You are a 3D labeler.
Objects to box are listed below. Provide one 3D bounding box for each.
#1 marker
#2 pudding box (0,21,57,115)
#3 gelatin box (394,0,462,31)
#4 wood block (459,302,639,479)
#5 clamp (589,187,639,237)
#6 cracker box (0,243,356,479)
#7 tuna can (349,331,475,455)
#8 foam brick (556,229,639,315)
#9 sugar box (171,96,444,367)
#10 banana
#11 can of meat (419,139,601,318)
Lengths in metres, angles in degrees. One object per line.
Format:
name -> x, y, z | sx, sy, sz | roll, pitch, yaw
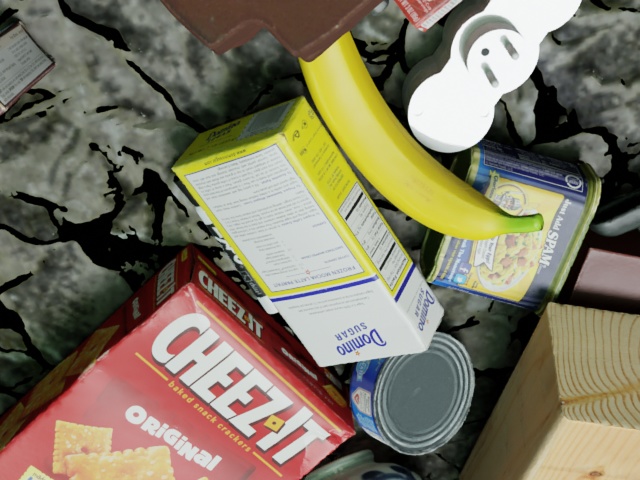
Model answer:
marker -> -0.058, -0.002, 0.703 | 0.020, 0.020, 0.121 | -28, 114, 12
pudding box -> -0.207, -0.077, 0.607 | 0.090, 0.113, 0.039 | -31, 110, 13
gelatin box -> 0.058, -0.174, 0.595 | 0.073, 0.030, 0.089 | -38, 84, 17
wood block -> 0.165, 0.146, 0.712 | 0.090, 0.090, 0.206 | 9, 136, -6
clamp -> 0.280, -0.077, 0.668 | 0.210, 0.036, 0.165 | 2, 112, -5
cracker box -> -0.108, 0.135, 0.735 | 0.214, 0.072, 0.164 | -41, 111, 12
tuna can -> 0.063, 0.101, 0.730 | 0.085, 0.034, 0.086 | -7, 103, -32
foam brick -> 0.185, 0.032, 0.712 | 0.053, 0.051, 0.078 | 12, 115, -7
sugar box -> -0.004, 0.001, 0.675 | 0.094, 0.048, 0.176 | -13, 124, 39
banana -> 0.043, -0.064, 0.627 | 0.198, 0.037, 0.070 | 45, 124, -3
can of meat -> 0.119, -0.010, 0.686 | 0.084, 0.057, 0.102 | 15, 115, -7
